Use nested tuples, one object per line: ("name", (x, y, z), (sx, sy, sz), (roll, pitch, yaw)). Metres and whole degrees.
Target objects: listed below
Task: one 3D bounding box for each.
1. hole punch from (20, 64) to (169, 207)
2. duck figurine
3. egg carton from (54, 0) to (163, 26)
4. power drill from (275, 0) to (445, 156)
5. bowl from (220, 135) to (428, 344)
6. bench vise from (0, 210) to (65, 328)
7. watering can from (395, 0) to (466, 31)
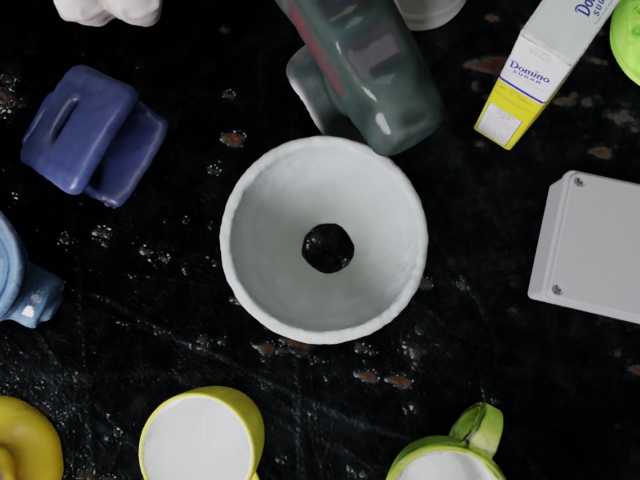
("hole punch", (-0.207, -0.093, 0.501), (0.101, 0.091, 0.109), (29, 86, 7))
("duck figurine", (-0.275, 0.183, 0.478), (0.077, 0.086, 0.104), (-37, 83, 0))
("egg carton", (-0.193, -0.273, 0.530), (0.107, 0.069, 0.150), (1, 84, 4))
("power drill", (0.008, -0.158, 0.434), (0.075, 0.208, 0.229), (-32, 83, 0))
("bowl", (0.004, 0.002, 0.484), (0.167, 0.075, 0.167), (0, 84, 4))
("bench vise", (-0.333, 0.010, 0.433), (0.207, 0.220, 0.121), (13, 85, 5))
("watering can", (0.091, -0.259, 0.447), (0.173, 0.194, 0.101), (-34, 82, 0))
